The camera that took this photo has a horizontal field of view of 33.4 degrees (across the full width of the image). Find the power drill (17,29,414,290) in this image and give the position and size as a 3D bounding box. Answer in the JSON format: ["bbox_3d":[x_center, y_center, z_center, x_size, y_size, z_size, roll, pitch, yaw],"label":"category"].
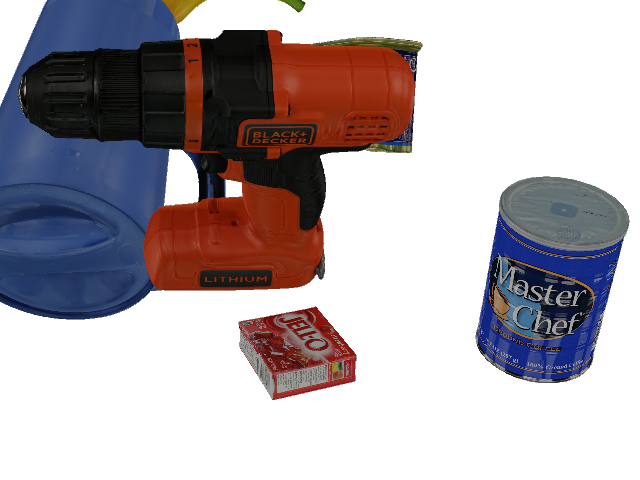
[{"bbox_3d":[-0.056,-0.036,0.559,0.184,0.057,0.188,0,-27,-9],"label":"power drill"}]

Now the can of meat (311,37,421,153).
[{"bbox_3d":[0.032,-0.112,0.834,0.057,0.084,0.102,0,6,-29],"label":"can of meat"}]

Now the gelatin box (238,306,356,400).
[{"bbox_3d":[-0.021,0.091,0.886,0.073,0.030,0.089,-10,28,-19],"label":"gelatin box"}]

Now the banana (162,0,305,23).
[{"bbox_3d":[-0.094,-0.240,1.007,0.197,0.070,0.037,-22,-28,-46],"label":"banana"}]

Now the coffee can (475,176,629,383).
[{"bbox_3d":[0.190,0.032,0.887,0.103,0.140,0.103,3,33,-2],"label":"coffee can"}]

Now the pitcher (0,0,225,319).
[{"bbox_3d":[-0.155,-0.072,0.751,0.145,0.242,0.149,-15,-44,20],"label":"pitcher"}]
